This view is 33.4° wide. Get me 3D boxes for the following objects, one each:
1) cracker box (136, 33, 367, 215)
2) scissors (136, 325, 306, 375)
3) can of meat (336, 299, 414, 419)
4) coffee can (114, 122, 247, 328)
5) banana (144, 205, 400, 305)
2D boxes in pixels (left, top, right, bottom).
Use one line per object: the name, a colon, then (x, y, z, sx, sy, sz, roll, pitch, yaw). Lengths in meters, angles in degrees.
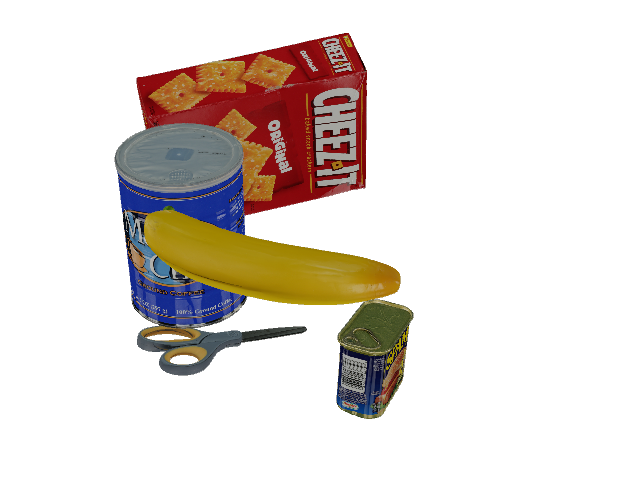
cracker box: (-0.063, -0.103, 1.063, 0.213, 0.072, 0.164, -13, -40, -9)
scissors: (-0.101, 0.119, 1.186, 0.201, 0.016, 0.096, 3, 26, -16)
can of meat: (0.055, 0.123, 1.105, 0.057, 0.084, 0.102, 14, 28, 18)
coffee can: (-0.113, -0.013, 0.890, 0.103, 0.140, 0.103, 0, 34, 0)
banana: (-0.047, 0.008, 0.691, 0.198, 0.037, 0.069, 18, 35, 29)
